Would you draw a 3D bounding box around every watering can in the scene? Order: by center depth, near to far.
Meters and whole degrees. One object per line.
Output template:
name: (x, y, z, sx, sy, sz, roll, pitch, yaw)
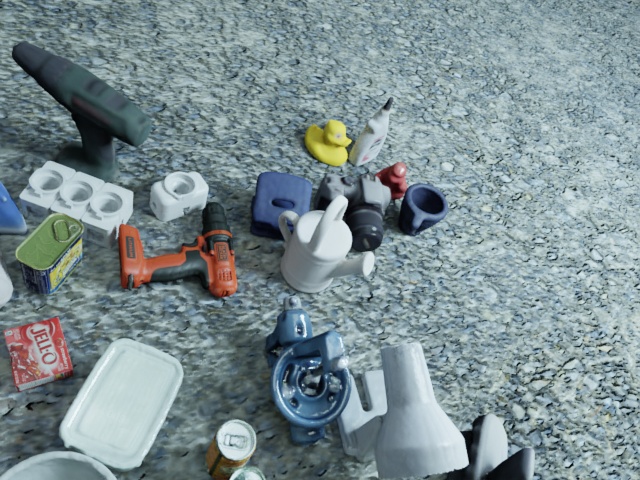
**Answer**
watering can: (0.010, 0.002, 0.966, 0.173, 0.194, 0.101, 17, 51, -7)

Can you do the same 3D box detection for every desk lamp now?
desk lamp: (0.103, 0.248, 0.807, 0.118, 0.213, 0.203, -2, 56, -22)

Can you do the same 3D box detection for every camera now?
camera: (0.070, -0.055, 1.091, 0.143, 0.100, 0.136, 8, 53, -15)

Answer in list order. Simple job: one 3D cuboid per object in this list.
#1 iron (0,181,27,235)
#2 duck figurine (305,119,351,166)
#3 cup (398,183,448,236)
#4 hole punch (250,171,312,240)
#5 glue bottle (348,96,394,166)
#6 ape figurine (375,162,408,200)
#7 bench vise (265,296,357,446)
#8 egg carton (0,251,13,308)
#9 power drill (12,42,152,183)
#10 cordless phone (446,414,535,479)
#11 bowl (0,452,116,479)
iron: (-0.565, -0.113, 0.871, 0.258, 0.141, 0.119, 28, 50, 1)
duck figurine: (0.021, -0.216, 1.201, 0.104, 0.086, 0.078, 39, 52, 10)
cup: (0.190, -0.042, 1.130, 0.091, 0.095, 0.118, 29, 51, 2)
hole punch: (-0.070, -0.061, 1.049, 0.109, 0.091, 0.101, 8, 53, -14)
glue bottle: (0.115, -0.229, 1.189, 0.037, 0.173, 0.078, 44, 53, 14)
ape figurine: (0.148, -0.124, 1.176, 0.078, 0.092, 0.076, 28, 50, 1)
bench vise: (-0.026, 0.166, 0.816, 0.122, 0.219, 0.207, -19, 63, -30)
egg carton: (-0.511, 0.043, 0.823, 0.107, 0.069, 0.150, -21, 65, -31)
power drill: (-0.394, -0.196, 0.952, 0.229, 0.208, 0.076, 25, 50, -2)
cordless phone: (0.268, 0.318, 0.835, 0.094, 0.185, 0.147, 23, 51, -3)
bowl: (-0.315, 0.342, 0.672, 0.168, 0.074, 0.167, 10, 52, -13)
